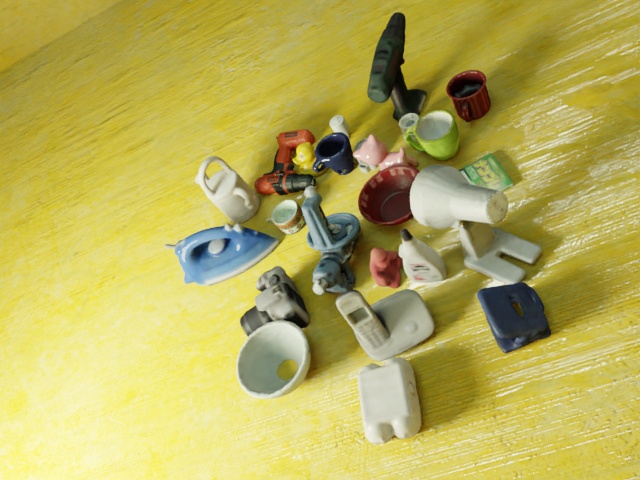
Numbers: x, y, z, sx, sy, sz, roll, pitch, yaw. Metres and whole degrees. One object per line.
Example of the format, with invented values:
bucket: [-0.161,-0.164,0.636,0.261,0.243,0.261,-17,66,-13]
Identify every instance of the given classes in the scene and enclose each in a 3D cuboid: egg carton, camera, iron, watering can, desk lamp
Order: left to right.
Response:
iron: [-0.243,0.012,1.399,0.258,0.142,0.118,-22,49,16]
watering can: [-0.251,-0.136,1.476,0.172,0.195,0.101,-4,56,28]
camera: [-0.114,0.144,1.254,0.137,0.101,0.143,-33,47,6]
egg carton: [0.125,0.287,1.029,0.107,0.070,0.150,-21,49,16]
desk lamp: [0.289,-0.037,1.071,0.202,0.214,0.118,27,74,41]

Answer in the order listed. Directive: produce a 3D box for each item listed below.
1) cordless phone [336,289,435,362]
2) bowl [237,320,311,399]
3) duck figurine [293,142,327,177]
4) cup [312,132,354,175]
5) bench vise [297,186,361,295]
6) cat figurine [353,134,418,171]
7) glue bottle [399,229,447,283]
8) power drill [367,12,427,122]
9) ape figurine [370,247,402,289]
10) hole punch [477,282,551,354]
cordless phone: [0.119,0.136,1.064,0.147,0.186,0.094,-31,47,7]
bowl: [-0.083,0.254,1.173,0.167,0.075,0.167,-16,51,20]
duck figurine: [-0.023,-0.218,1.475,0.104,0.086,0.077,-37,47,2]
cup: [0.038,-0.195,1.416,0.118,0.095,0.091,-49,47,-9]
bench vise: [0.022,0.001,1.196,0.121,0.220,0.207,-18,50,18]
cat figurine: [0.149,-0.199,1.338,0.127,0.118,0.067,6,61,34]
glue bottle: [0.188,0.028,1.110,0.078,0.174,0.037,-9,53,25]
power drill: [0.189,-0.404,1.402,0.075,0.209,0.230,5,60,33]
ape figurine: [0.131,0.049,1.184,0.078,0.092,0.076,-45,47,-6]
hole punch: [0.340,0.126,1.005,0.101,0.091,0.108,-26,48,12]
